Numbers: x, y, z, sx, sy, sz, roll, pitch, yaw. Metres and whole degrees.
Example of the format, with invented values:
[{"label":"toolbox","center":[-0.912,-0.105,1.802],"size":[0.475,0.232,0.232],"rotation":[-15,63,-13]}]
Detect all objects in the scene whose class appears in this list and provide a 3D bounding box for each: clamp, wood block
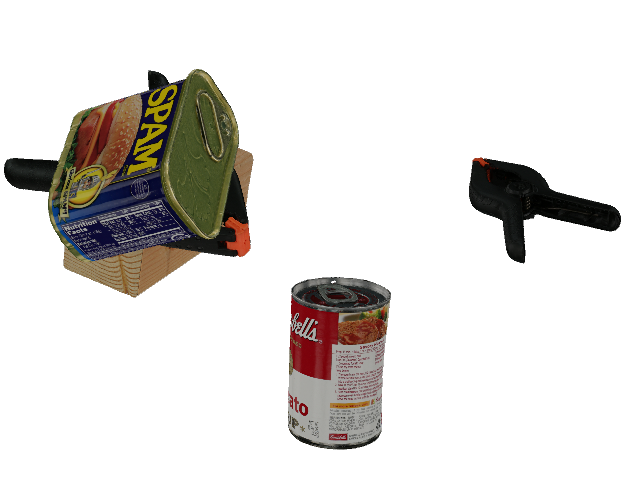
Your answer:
[{"label":"clamp","center":[0.210,-0.039,1.051],"size":[0.120,0.039,0.171],"rotation":[-8,34,-14]},{"label":"clamp","center":[-0.126,-0.058,0.856],"size":[0.210,0.036,0.164],"rotation":[29,57,25]},{"label":"wood block","center":[-0.161,-0.034,1.091],"size":[0.090,0.091,0.205],"rotation":[21,28,18]}]

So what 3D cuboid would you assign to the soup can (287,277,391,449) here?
[{"label":"soup can","center":[0.012,0.083,0.734],"size":[0.068,0.102,0.068],"rotation":[2,15,-1]}]

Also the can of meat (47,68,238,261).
[{"label":"can of meat","center":[-0.101,-0.041,0.608],"size":[0.084,0.102,0.057],"rotation":[-13,-44,22]}]
